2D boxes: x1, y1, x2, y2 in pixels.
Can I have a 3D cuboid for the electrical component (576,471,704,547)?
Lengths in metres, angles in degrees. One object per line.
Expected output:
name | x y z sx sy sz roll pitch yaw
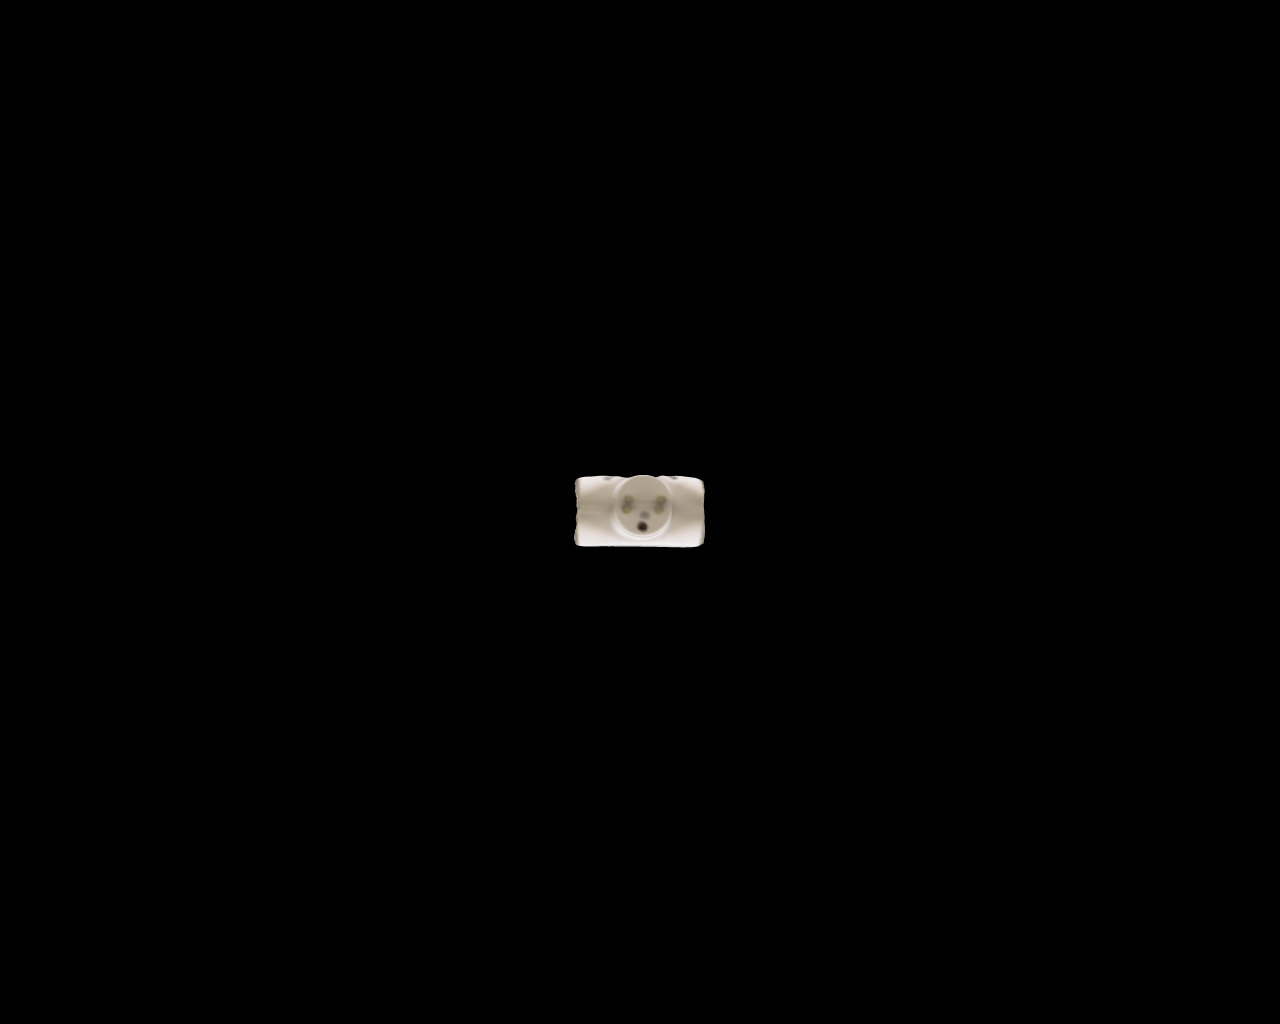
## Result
electrical component | 0.001 -0.003 0.650 0.077 0.044 0.079 1 -7 -5
